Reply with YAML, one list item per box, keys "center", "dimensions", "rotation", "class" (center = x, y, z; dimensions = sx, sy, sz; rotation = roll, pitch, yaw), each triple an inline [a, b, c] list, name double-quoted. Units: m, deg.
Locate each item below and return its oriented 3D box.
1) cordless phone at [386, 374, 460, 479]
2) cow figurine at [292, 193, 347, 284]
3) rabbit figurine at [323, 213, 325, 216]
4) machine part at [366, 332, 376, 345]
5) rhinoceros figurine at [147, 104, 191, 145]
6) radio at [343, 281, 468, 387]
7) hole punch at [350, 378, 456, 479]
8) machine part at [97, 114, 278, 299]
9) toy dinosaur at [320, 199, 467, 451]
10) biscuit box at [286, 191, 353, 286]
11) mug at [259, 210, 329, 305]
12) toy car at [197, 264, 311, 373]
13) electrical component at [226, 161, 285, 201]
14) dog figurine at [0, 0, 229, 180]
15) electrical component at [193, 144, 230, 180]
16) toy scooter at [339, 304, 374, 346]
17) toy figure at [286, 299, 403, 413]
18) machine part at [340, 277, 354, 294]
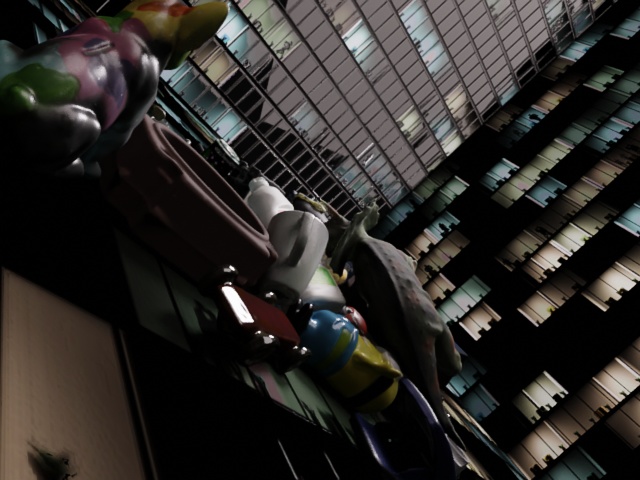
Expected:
- center: [0.185, 0.320, 0.935]
  dimensions: [0.184, 0.089, 0.147]
  rotation: [58, -3, -27]
  class: "cordless phone"
- center: [-0.001, -0.002, 0.957]
  dimensions: [0.167, 0.098, 0.068]
  rotation: [42, 14, 5]
  class: "cow figurine"
- center: [-0.046, 0.006, 1.196]
  dimensions: [0.170, 0.159, 0.121]
  rotation: [32, 11, 5]
  class: "rabbit figurine"
- center: [0.105, 0.208, 1.086]
  dimensions: [0.243, 0.079, 0.079]
  rotation: [47, 2, -31]
  class: "machine part"
- center: [-0.287, -0.187, 0.859]
  dimensions: [0.190, 0.073, 0.112]
  rotation: [44, -8, -18]
  class: "rhinoceros figurine"
- center: [0.147, 0.153, 0.954]
  dimensions: [0.131, 0.073, 0.230]
  rotation: [28, 13, -34]
  class: "radio"
- center: [0.111, 0.241, 0.633]
  dimensions: [0.115, 0.092, 0.142]
  rotation: [50, -2, -19]
  class: "hole punch"
- center: [-0.150, -0.040, 0.620]
  dimensions: [0.200, 0.087, 0.202]
  rotation: [46, 4, -36]
  class: "machine part"
- center: [0.104, 0.088, 0.775]
  dimensions: [0.192, 0.131, 0.405]
  rotation: [46, 11, -48]
  class: "toy dinosaur"
- center: [-0.005, -0.003, 1.066]
  dimensions: [0.202, 0.059, 0.063]
  rotation: [48, 5, -13]
  class: "biscuit box"
- center: [-0.033, 0.022, 0.674]
  dimensions: [0.081, 0.107, 0.109]
  rotation: [24, -36, -13]
  class: "mug"
- center: [-0.063, 0.084, 0.523]
  dimensions: [0.089, 0.053, 0.202]
  rotation: [59, 2, 18]
  class: "toy car"
- center: [-0.125, -0.061, 0.950]
  dimensions: [0.058, 0.115, 0.134]
  rotation: [32, -5, 27]
  class: "electrical component"
- center: [-0.186, -0.165, 0.480]
  dimensions: [0.108, 0.219, 0.191]
  rotation: [43, 2, -5]
  class: "dog figurine"
- center: [-0.197, -0.106, 0.964]
  dimensions: [0.119, 0.075, 0.048]
  rotation: [40, 7, -37]
  class: "electrical component"
- center: [0.056, 0.174, 0.876]
  dimensions: [0.135, 0.075, 0.184]
  rotation: [48, 5, -10]
  class: "toy scooter"
- center: [0.027, 0.151, 0.694]
  dimensions: [0.180, 0.089, 0.082]
  rotation: [37, 14, -18]
  class: "toy figure"
- center: [0.037, 0.078, 1.313]
  dimensions: [0.180, 0.056, 0.179]
  rotation: [38, -39, 39]
  class: "machine part"
